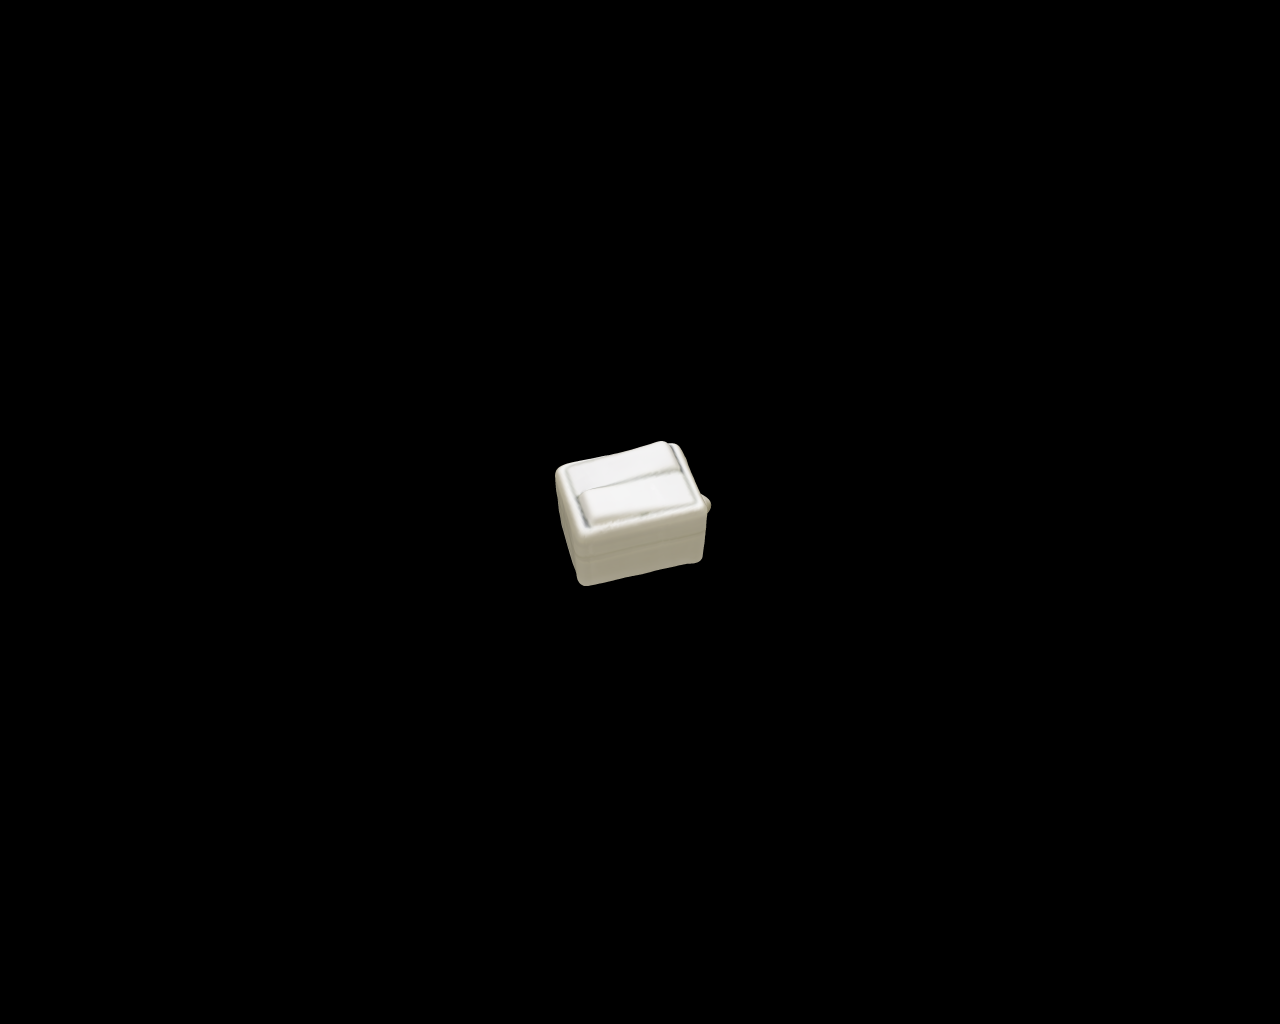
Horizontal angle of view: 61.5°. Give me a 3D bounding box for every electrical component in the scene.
[{"bbox_3d":[0.001,-0.003,0.650,0.096,0.062,0.061,-12,-39,-10],"label":"electrical component"}]
